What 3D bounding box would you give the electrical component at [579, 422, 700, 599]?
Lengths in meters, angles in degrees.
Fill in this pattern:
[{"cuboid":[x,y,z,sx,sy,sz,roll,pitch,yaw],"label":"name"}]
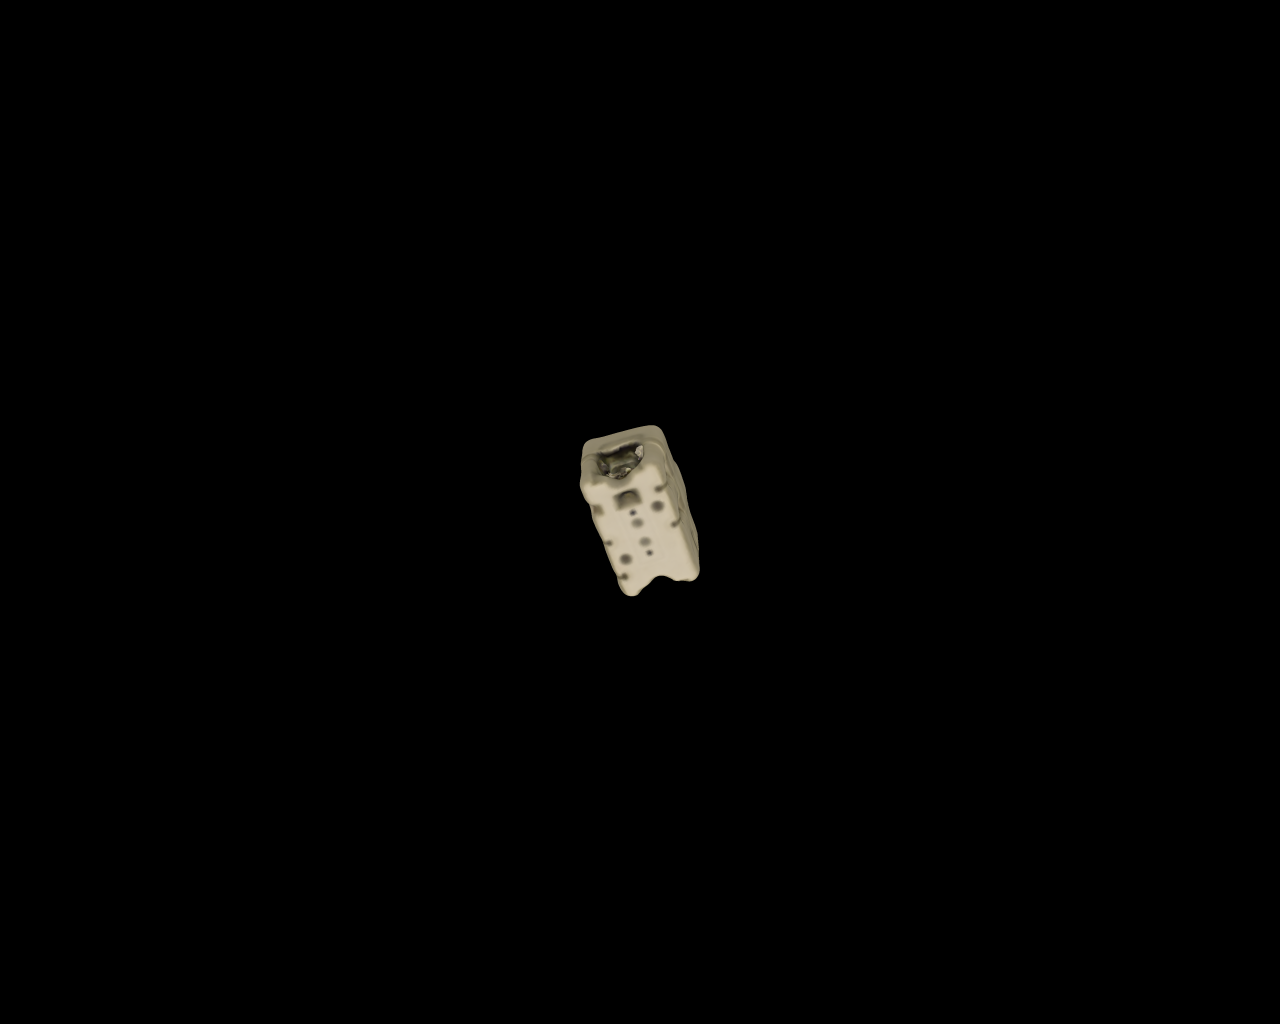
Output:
[{"cuboid":[0.001,-0.003,0.650,0.050,0.089,0.056,-15,32,9],"label":"electrical component"}]
